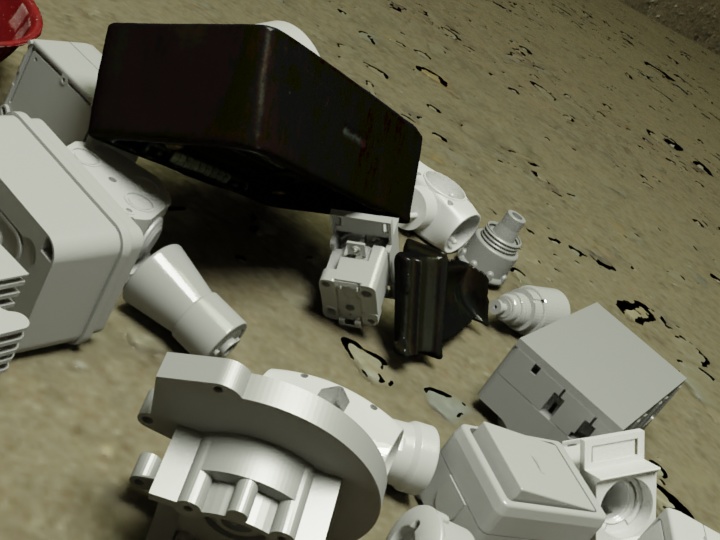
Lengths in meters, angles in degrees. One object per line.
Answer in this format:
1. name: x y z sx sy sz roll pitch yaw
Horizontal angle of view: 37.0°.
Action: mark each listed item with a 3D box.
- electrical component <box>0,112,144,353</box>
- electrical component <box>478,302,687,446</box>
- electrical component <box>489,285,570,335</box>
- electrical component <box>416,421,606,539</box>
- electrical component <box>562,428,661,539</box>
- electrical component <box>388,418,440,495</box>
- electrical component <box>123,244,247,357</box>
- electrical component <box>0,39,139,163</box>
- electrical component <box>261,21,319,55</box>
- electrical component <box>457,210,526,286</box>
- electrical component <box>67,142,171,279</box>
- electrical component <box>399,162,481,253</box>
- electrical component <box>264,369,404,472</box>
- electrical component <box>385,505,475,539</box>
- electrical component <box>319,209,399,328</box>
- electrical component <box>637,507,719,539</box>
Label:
1. electrical component: -0.173 -0.021 0.553 0.113 0.078 0.057 45 31 23
2. electrical component: 0.158 0.086 0.762 0.089 0.061 0.150 43 27 19
3. electrical component: 0.133 0.032 0.854 0.078 0.040 0.040 7 35 -43
4. electrical component: 0.091 0.129 0.608 0.096 0.061 0.061 15 31 -33
5. electrical component: 0.145 0.134 0.649 0.042 0.081 0.064 -5 11 -21
6. electrical component: 0.016 0.100 0.600 0.046 0.040 0.040 19 28 -16
7. electrical component: -0.096 0.023 0.608 0.065 0.044 0.044 43 27 11
8. electrical component: -0.187 -0.108 0.710 0.096 0.061 0.061 43 27 21
9. electrical component: -0.073 -0.156 0.892 0.099 0.099 0.064 44 33 22
10. electrical component: 0.115 -0.021 0.903 0.048 0.062 0.048 26 26 -14
11. electrical component: -0.154 -0.033 0.627 0.080 0.051 0.080 26 26 -14
12. electrical component: 0.051 -0.054 0.908 0.077 0.044 0.079 45 28 23
13. electrical component: -0.028 0.097 0.545 0.077 0.043 0.079 23 43 11
14. electrical component: 0.044 0.150 0.540 0.062 0.048 0.048 29 24 -24
15. electrical component: 0.000 0.000 0.721 0.042 0.081 0.063 8 52 12
16. electrical component: 0.167 0.175 0.572 0.061 0.096 0.061 30 25 -6
